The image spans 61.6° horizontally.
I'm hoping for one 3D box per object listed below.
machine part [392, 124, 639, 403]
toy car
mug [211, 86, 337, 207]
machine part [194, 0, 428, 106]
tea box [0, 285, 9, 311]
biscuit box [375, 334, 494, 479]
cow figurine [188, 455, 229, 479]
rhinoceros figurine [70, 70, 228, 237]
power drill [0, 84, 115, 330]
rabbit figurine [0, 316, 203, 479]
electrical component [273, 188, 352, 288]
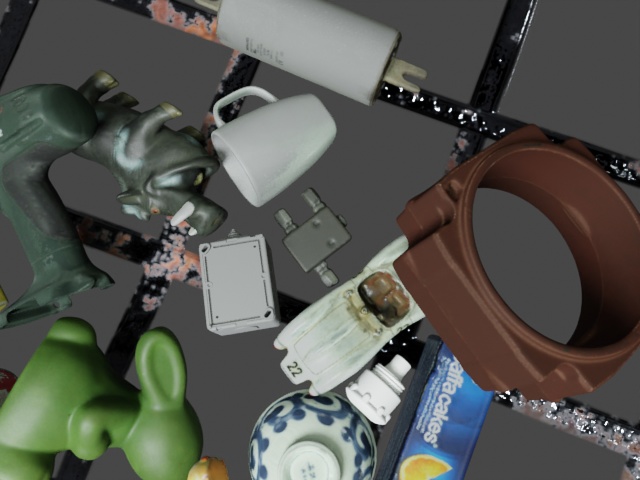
[{"bbox_3d":[0.182,0.015,0.459,0.201,0.087,0.201,-31,82,-25],"label":"machine part"},{"bbox_3d":[0.048,0.063,0.504,0.202,0.056,0.073,-38,83,-4],"label":"toy car"},{"bbox_3d":[-0.045,-0.102,0.522,0.107,0.080,0.109,-32,76,-15],"label":"mug"},{"bbox_3d":[-0.011,-0.198,0.530,0.243,0.079,0.079,24,84,3],"label":"machine part"},{"bbox_3d":[-0.359,0.059,0.471,0.170,0.068,0.098,-33,82,30],"label":"tea box"},{"bbox_3d":[0.098,0.187,0.483,0.059,0.063,0.202,21,84,3],"label":"biscuit box"},{"bbox_3d":[-0.089,0.271,0.464,0.098,0.068,0.167,-25,96,6],"label":"cow figurine"},{"bbox_3d":[-0.168,-0.078,0.520,0.190,0.073,0.112,35,83,6],"label":"rhinoceros figurine"},{"bbox_3d":[-0.286,-0.027,0.503,0.232,0.086,0.207,-22,82,24],"label":"power drill"},{"bbox_3d":[-0.179,0.151,0.486,0.170,0.121,0.159,29,77,-13],"label":"rabbit figurine"},{"bbox_3d":[-0.001,-0.002,0.531,0.063,0.021,0.094,-36,82,-4],"label":"electrical component"}]
